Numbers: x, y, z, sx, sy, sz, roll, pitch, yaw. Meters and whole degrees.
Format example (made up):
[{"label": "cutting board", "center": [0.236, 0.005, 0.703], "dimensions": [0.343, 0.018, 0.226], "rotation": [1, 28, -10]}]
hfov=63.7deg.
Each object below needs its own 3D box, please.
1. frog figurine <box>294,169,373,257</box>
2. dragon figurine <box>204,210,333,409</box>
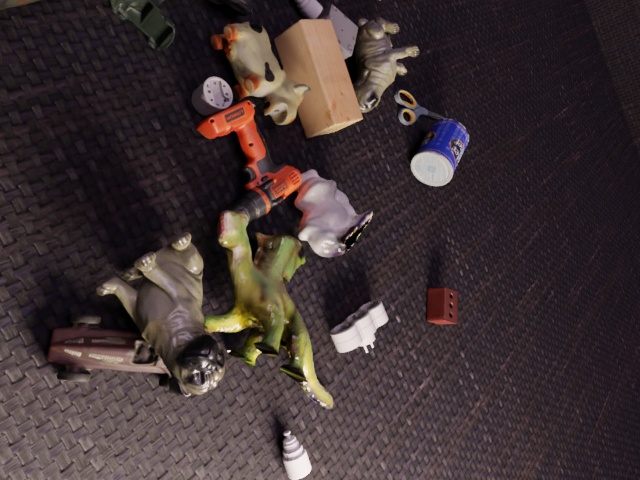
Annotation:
[{"label": "frog figurine", "center": [0.003, -0.049, 0.971], "dimensions": [0.160, 0.120, 0.140], "rotation": [36, 59, 13]}, {"label": "dragon figurine", "center": [-0.061, 0.099, 0.864], "dimensions": [0.403, 0.122, 0.248], "rotation": [51, 43, -42]}]
